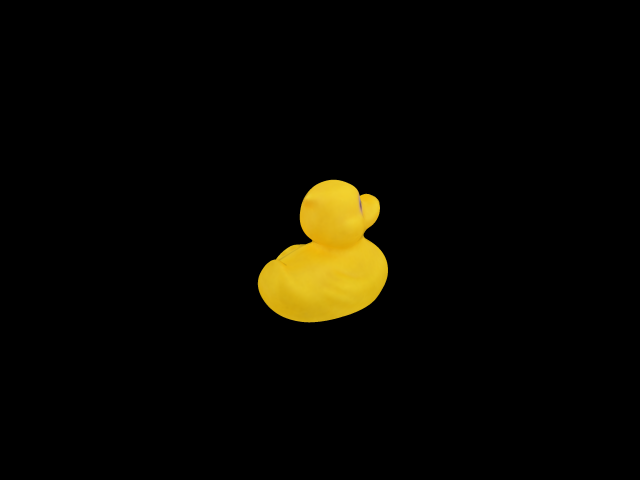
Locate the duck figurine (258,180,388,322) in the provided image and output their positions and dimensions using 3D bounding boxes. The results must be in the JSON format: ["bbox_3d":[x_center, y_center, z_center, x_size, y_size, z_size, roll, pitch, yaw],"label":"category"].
[{"bbox_3d":[0.004,0.001,0.400,0.105,0.086,0.077,-22,36,-33],"label":"duck figurine"}]
